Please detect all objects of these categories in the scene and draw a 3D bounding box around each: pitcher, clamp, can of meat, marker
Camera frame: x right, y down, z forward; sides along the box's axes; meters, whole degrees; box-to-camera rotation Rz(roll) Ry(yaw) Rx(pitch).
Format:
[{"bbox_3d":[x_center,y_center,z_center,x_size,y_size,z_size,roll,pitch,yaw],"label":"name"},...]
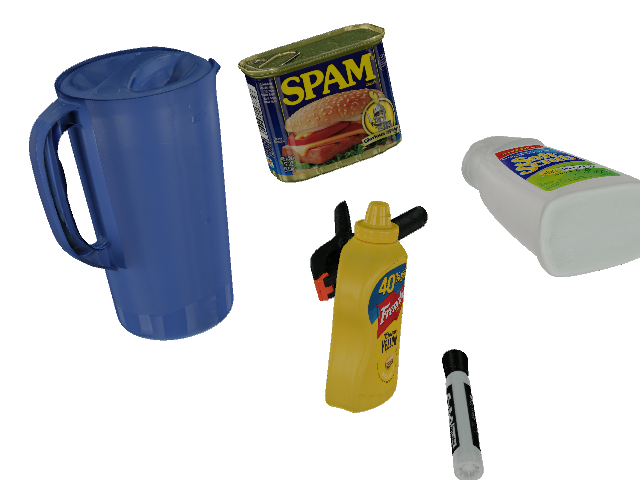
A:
[{"bbox_3d":[-0.151,-0.035,0.925,0.149,0.243,0.145,-5,27,1],"label":"pitcher"},{"bbox_3d":[0.049,0.007,1.221,0.120,0.039,0.171,-6,35,28],"label":"clamp"},{"bbox_3d":[0.003,-0.097,0.753,0.102,0.084,0.057,-20,23,-14],"label":"can of meat"},{"bbox_3d":[0.096,0.114,0.725,0.020,0.020,0.121,0,32,2],"label":"marker"}]

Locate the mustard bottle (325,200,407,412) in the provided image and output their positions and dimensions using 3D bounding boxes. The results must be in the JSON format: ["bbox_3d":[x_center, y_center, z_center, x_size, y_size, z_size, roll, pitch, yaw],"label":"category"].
[{"bbox_3d":[0.046,0.057,0.998,0.058,0.192,0.096,13,18,28],"label":"mustard bottle"}]

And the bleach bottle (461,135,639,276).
[{"bbox_3d":[0.178,-0.044,0.905,0.102,0.068,0.251,-12,20,-12],"label":"bleach bottle"}]
